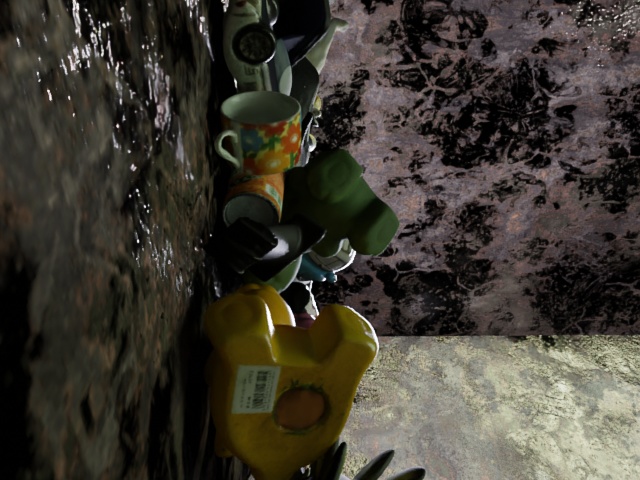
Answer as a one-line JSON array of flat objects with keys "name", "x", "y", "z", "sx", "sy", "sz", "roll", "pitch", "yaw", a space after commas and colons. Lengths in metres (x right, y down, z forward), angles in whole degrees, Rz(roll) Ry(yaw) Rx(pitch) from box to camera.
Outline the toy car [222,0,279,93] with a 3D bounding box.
[{"name": "toy car", "x": -0.064, "y": -0.162, "z": 0.541, "sx": 0.201, "sy": 0.056, "sz": 0.073, "roll": 86, "pitch": 3, "yaw": -52}]

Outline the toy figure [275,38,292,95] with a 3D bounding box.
[{"name": "toy figure", "x": -0.064, "y": -0.166, "z": 0.661, "sx": 0.064, "sy": 0.058, "sz": 0.154, "roll": -27, "pitch": 128, "yaw": -39}]

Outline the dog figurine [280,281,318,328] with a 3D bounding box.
[{"name": "dog figurine", "x": -0.037, "y": 0.162, "z": 0.752, "sx": 0.219, "sy": 0.108, "sz": 0.191, "roll": -111, "pitch": -160, "yaw": -83}]

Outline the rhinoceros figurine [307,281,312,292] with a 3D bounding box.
[{"name": "rhinoceros figurine", "x": -0.055, "y": 0.108, "z": 0.997, "sx": 0.190, "sy": 0.073, "sz": 0.112, "roll": -99, "pitch": -161, "yaw": -80}]

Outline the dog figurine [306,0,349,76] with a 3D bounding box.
[{"name": "dog figurine", "x": -0.053, "y": -0.308, "z": 0.876, "sx": 0.172, "sy": 0.121, "sz": 0.190, "roll": 30, "pitch": 77, "yaw": -42}]

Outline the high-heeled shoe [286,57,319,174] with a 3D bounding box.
[{"name": "high-heeled shoe", "x": -0.064, "y": -0.184, "z": 0.789, "sx": 0.145, "sy": 0.086, "sz": 0.249, "roll": -55, "pitch": -143, "yaw": 38}]

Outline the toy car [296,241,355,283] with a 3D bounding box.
[{"name": "toy car", "x": -0.002, "y": -0.002, "z": 0.765, "sx": 0.161, "sy": 0.103, "sz": 0.109, "roll": 38, "pitch": 54, "yaw": -59}]

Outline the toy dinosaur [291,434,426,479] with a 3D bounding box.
[{"name": "toy dinosaur", "x": -0.001, "y": 0.243, "z": 0.393, "sx": 0.198, "sy": 0.105, "sz": 0.471, "roll": -64, "pitch": -174, "yaw": -3}]

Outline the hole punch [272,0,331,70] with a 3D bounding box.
[{"name": "hole punch", "x": -0.056, "y": -0.290, "z": 0.684, "sx": 0.116, "sy": 0.092, "sz": 0.142, "roll": -32, "pitch": -118, "yaw": 51}]

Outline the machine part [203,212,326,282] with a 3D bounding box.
[{"name": "machine part", "x": -0.042, "y": 0.006, "z": 0.462, "sx": 0.039, "sy": 0.084, "sz": 0.139, "roll": 59, "pitch": 14, "yaw": 10}]

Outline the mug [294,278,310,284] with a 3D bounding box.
[{"name": "mug", "x": -0.054, "y": 0.051, "z": 0.860, "sx": 0.107, "sy": 0.081, "sz": 0.109, "roll": 1, "pitch": 96, "yaw": -77}]

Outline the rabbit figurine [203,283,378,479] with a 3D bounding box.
[{"name": "rabbit figurine", "x": -0.037, "y": 0.102, "z": 0.442, "sx": 0.173, "sy": 0.122, "sz": 0.162, "roll": -134, "pitch": -137, "yaw": -63}]

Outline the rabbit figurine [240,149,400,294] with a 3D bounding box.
[{"name": "rabbit figurine", "x": -0.030, "y": -0.018, "z": 0.592, "sx": 0.121, "sy": 0.170, "sz": 0.159, "roll": 51, "pitch": -7, "yaw": -34}]

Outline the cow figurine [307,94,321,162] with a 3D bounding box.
[{"name": "cow figurine", "x": -0.041, "y": -0.160, "z": 0.837, "sx": 0.098, "sy": 0.068, "sz": 0.167, "roll": -57, "pitch": 161, "yaw": -89}]
